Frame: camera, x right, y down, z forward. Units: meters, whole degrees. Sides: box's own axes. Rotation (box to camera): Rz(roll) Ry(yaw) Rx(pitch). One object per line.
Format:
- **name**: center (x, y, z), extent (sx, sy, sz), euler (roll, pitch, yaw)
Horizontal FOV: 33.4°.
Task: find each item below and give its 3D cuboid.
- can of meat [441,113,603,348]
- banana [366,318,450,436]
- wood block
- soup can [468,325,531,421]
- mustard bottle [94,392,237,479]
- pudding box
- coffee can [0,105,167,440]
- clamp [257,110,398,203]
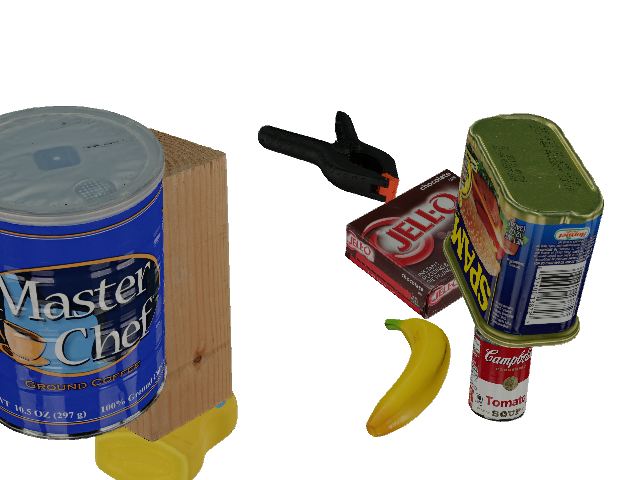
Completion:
- **can of meat**: center (0.107, -0.008, 0.569), extent (0.057, 0.084, 0.102), euler (-3, 37, -10)
- **banana**: center (0.088, 0.122, 1.003), extent (0.070, 0.037, 0.197), euler (-22, 18, 18)
- **wood block**: center (-0.129, 0.032, 0.805), extent (0.090, 0.206, 0.090), euler (21, 31, 36)
- **soup can**: center (0.208, 0.149, 1.234), extent (0.068, 0.102, 0.068), euler (1, 23, -1)
- **mustard bottle**: center (-0.134, 0.172, 1.039), extent (0.096, 0.058, 0.191), euler (6, 18, 16)
- **pudding box**: center (0.088, 0.000, 0.811), extent (0.113, 0.039, 0.090), euler (-28, 51, -32)
- **coffee can**: center (-0.131, 0.016, 0.548), extent (0.103, 0.140, 0.103), euler (3, 35, -2)
- **clamp**: center (0.014, -0.089, 1.131), extent (0.120, 0.039, 0.172), euler (-15, 36, -24)
